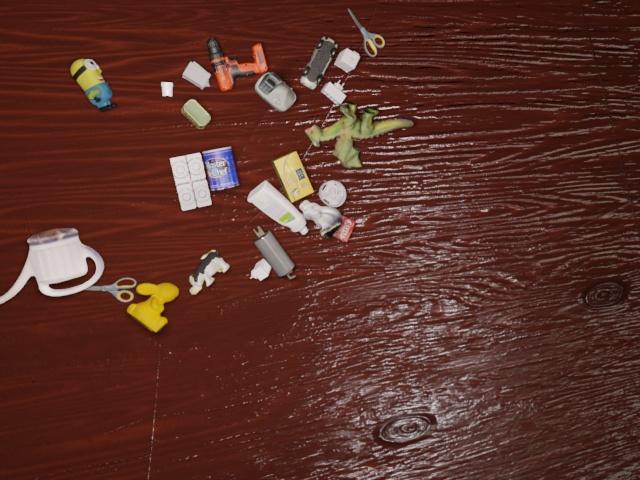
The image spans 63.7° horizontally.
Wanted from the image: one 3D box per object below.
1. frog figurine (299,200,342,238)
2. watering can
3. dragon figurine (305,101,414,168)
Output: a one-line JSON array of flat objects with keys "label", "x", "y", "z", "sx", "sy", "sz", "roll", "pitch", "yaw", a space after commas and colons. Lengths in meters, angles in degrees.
[{"label": "frog figurine", "x": 0.006, "y": -0.098, "z": 1.940, "sx": 0.121, "sy": 0.138, "sz": 0.161, "roll": -43, "pitch": 73, "yaw": 28}, {"label": "watering can", "x": -0.900, "y": 0.084, "z": 1.687, "sx": 0.349, "sy": 0.104, "sz": 0.223, "roll": -13, "pitch": 99, "yaw": -15}, {"label": "dragon figurine", "x": 0.146, "y": -0.391, "z": 1.974, "sx": 0.409, "sy": 0.124, "sz": 0.239, "roll": 12, "pitch": 110, "yaw": -16}]
